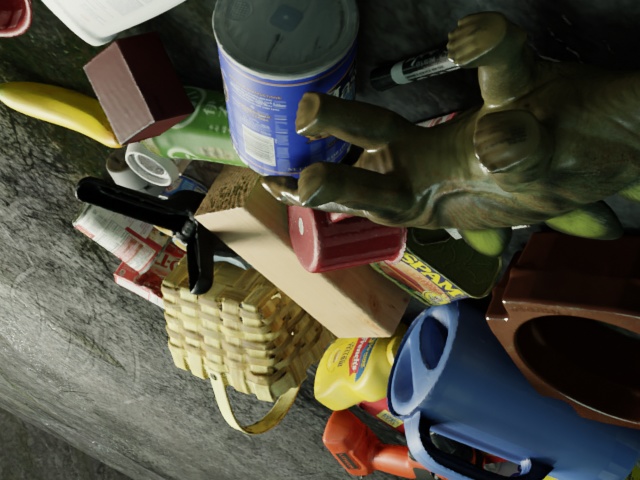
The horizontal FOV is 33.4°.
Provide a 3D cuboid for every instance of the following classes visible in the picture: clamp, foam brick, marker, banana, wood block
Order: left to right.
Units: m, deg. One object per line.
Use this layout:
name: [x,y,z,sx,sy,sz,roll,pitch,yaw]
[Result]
banana: [-0.257,-0.128,1.085,0.198,0.069,0.037,18,118,26]
foam brick: [-0.154,-0.129,0.908,0.051,0.052,0.078,-26,89,39]
clamp: [-0.122,-0.007,1.053,0.165,0.036,0.209,42,-160,22]
wood block: [-0.006,0.001,1.034,0.206,0.090,0.091,41,152,-25]
marker: [0.079,-0.129,0.785,0.020,0.020,0.121,42,152,-27]

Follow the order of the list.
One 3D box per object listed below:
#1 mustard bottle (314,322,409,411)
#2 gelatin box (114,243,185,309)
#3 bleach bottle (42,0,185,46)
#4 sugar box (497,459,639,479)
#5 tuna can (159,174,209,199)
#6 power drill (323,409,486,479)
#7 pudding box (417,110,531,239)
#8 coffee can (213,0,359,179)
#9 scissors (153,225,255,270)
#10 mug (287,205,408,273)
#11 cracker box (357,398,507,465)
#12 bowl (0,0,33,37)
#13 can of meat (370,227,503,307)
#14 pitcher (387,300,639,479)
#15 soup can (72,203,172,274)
mustard bottle: [0.063,0.138,1.212,0.058,0.096,0.192,36,154,-14]
gelatin box: [-0.199,0.038,1.324,0.089,0.073,0.030,28,154,4]
bleach bottle: [-0.114,-0.213,0.780,0.251,0.068,0.102,-3,143,45]
sugar box: [0.285,0.258,1.210,0.048,0.093,0.177,44,151,-28]
tuna can: [-0.149,-0.037,1.178,0.086,0.033,0.086,23,155,11]
power drill: [0.100,0.248,1.252,0.188,0.057,0.184,9,147,35]
pudding box: [0.114,-0.050,0.875,0.113,0.039,0.090,39,152,-25]
coffee can: [-0.023,-0.123,0.803,0.103,0.102,0.140,23,155,13]
scissors: [-0.090,0.023,1.154,0.202,0.016,0.096,26,166,5]
mug: [0.024,-0.018,0.922,0.081,0.093,0.117,-11,176,-18]
cracker box: [0.163,0.193,1.240,0.164,0.072,0.214,34,154,-12]
bowl: [-0.302,-0.250,0.911,0.162,0.055,0.162,23,154,12]
can of meat: [0.103,0.015,0.989,0.102,0.057,0.084,36,157,-13]
pitcher: [0.195,0.168,1.058,0.242,0.149,0.145,26,-170,-13]
soup can: [-0.233,-0.015,1.265,0.102,0.068,0.069,37,154,-16]
